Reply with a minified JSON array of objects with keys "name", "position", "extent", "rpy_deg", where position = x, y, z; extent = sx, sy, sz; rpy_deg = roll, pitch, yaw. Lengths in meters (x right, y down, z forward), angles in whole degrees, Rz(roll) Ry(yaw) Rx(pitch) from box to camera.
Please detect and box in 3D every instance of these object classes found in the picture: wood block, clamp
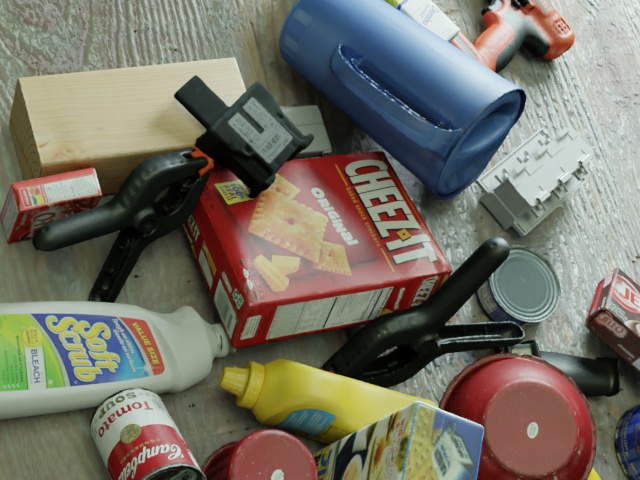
[{"name":"wood block","position":[-0.173,-0.102,0.998],"extent":[0.205,0.090,0.091],"rpy_deg":[-11,73,-25]},{"name":"clamp","position":[-0.162,-0.012,0.939],"extent":[0.171,0.120,0.039],"rpy_deg":[-35,58,-17]},{"name":"clamp","position":[0.098,0.082,1.001],"extent":[0.210,0.164,0.036],"rpy_deg":[-22,49,-8]}]

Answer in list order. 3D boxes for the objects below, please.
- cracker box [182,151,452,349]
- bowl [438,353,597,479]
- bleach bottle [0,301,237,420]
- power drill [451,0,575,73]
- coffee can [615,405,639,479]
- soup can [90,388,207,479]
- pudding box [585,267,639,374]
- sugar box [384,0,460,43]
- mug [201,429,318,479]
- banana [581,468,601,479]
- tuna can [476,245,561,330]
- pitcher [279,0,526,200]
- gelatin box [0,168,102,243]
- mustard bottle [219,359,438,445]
[{"name":"cracker box","position":[-0.007,0.001,1.005],"extent":[0.213,0.072,0.164],"rpy_deg":[-9,54,-26]},{"name":"bowl","position":[0.194,0.183,1.018],"extent":[0.162,0.055,0.162],"rpy_deg":[1,74,-5]},{"name":"bleach bottle","position":[-0.194,0.092,0.921],"extent":[0.250,0.068,0.102],"rpy_deg":[-5,73,-26]},{"name":"power drill","position":[0.188,-0.259,1.232],"extent":[0.187,0.057,0.184],"rpy_deg":[-38,86,-31]},{"name":"coffee can","position":[0.378,0.196,1.062],"extent":[0.102,0.140,0.103],"rpy_deg":[9,65,-19]},{"name":"soup can","position":[-0.142,0.177,0.875],"extent":[0.068,0.068,0.102],"rpy_deg":[-10,36,-26]},{"name":"pudding box","position":[0.340,0.094,1.135],"extent":[0.113,0.039,0.090],"rpy_deg":[42,37,-3]},{"name":"sugar box","position":[0.060,-0.256,1.158],"extent":[0.176,0.093,0.048],"rpy_deg":[47,60,3]},{"name":"mug","position":[-0.062,0.210,0.910],"extent":[0.117,0.082,0.093],"rpy_deg":[-2,69,-23]},{"name":"banana","position":[0.262,0.277,1.040],"extent":[0.069,0.037,0.198],"rpy_deg":[-3,69,-24]},{"name":"tuna can","position":[0.207,0.051,1.118],"extent":[0.086,0.034,0.086],"rpy_deg":[9,65,-19]},{"name":"pitcher","position":[0.071,-0.161,1.067],"extent":[0.243,0.149,0.145],"rpy_deg":[40,70,20]},{"name":"gelatin box","position":[-0.238,-0.029,0.939],"extent":[0.073,0.089,0.030],"rpy_deg":[-13,77,-27]},{"name":"mustard bottle","position":[0.002,0.149,0.955],"extent":[0.191,0.096,0.058],"rpy_deg":[18,63,-14]}]
